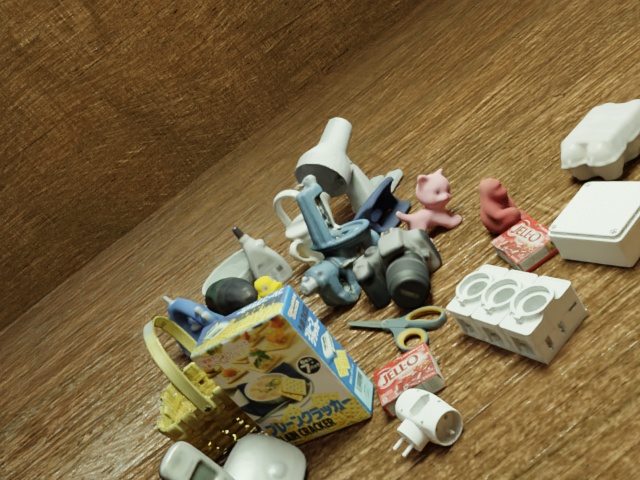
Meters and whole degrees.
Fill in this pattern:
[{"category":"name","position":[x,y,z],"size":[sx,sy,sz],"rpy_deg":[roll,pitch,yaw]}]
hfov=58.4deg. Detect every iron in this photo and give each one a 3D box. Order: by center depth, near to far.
[{"category":"iron","position":[-0.246,0.176,1.210],"size":[0.119,0.142,0.257],"rpy_deg":[-49,25,-25]}]

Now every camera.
[{"category":"camera","position":[0.124,0.053,0.948],"size":[0.143,0.101,0.137],"rpy_deg":[-30,24,18]}]

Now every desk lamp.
[{"category":"desk lamp","position":[0.061,-0.157,1.296],"size":[0.117,0.214,0.203],"rpy_deg":[-14,33,45]}]

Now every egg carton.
[{"category":"egg carton","position":[0.454,-0.159,0.902],"size":[0.150,0.069,0.107],"rpy_deg":[-45,23,-17]}]

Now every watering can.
[{"category":"watering can","position":[-0.022,-0.031,1.203],"size":[0.100,0.194,0.173],"rpy_deg":[-28,24,22]}]

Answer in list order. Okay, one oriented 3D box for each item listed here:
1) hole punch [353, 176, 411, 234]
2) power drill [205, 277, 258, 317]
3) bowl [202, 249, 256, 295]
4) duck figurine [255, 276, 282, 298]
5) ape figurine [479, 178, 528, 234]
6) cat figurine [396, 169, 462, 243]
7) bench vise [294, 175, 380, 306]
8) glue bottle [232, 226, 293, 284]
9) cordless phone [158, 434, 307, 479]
[{"category":"hole punch","position":[0.117,-0.069,1.204],"size":[0.100,0.091,0.109],"rpy_deg":[-8,37,50]},{"category":"power drill","position":[-0.110,0.142,0.984],"size":[0.076,0.209,0.228],"rpy_deg":[-47,24,-21]},{"category":"bowl","position":[-0.196,0.098,1.375],"size":[0.167,0.075,0.167],"rpy_deg":[-31,23,16]},{"category":"duck figurine","position":[-0.103,0.113,1.191],"size":[0.104,0.086,0.078],"rpy_deg":[-13,33,46]},{"category":"ape figurine","position":[0.289,-0.060,0.929],"size":[0.076,0.092,0.078],"rpy_deg":[-21,28,35]},{"category":"cat figurine","position":[0.196,-0.066,1.046],"size":[0.128,0.118,0.067],"rpy_deg":[-39,23,-2]},{"category":"bench vise","position":[0.019,0.000,1.049],"size":[0.121,0.220,0.207],"rpy_deg":[-24,26,31]},{"category":"glue bottle","position":[-0.137,0.035,1.277],"size":[0.078,0.173,0.037],"rpy_deg":[-38,23,-1]},{"category":"cordless phone","position":[-0.109,0.292,0.724],"size":[0.094,0.185,0.147],"rpy_deg":[-24,26,29]}]
